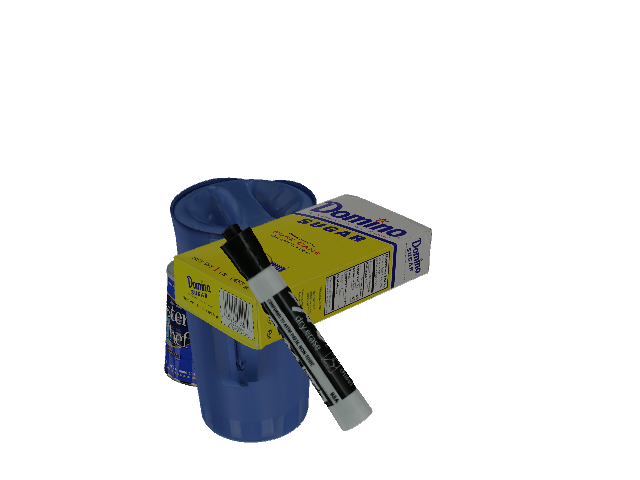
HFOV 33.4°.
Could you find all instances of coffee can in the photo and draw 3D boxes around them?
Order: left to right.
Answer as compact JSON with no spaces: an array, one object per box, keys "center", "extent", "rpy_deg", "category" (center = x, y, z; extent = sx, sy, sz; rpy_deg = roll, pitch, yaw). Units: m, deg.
[{"center":[-0.146,0.101,1.356],"extent":[0.103,0.140,0.103],"rpy_deg":[4,20,-2],"category":"coffee can"}]

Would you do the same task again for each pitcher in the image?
[{"center":[-0.070,0.073,1.011],"extent":[0.149,0.243,0.145],"rpy_deg":[-20,32,-33],"category":"pitcher"}]

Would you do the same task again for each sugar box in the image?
[{"center":[-0.010,0.017,0.782],"extent":[0.175,0.048,0.093],"rpy_deg":[-24,36,-38],"category":"sugar box"}]

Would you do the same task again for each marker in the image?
[{"center":[-0.014,0.044,0.552],"extent":[0.020,0.121,0.020],"rpy_deg":[-34,1,0],"category":"marker"}]
